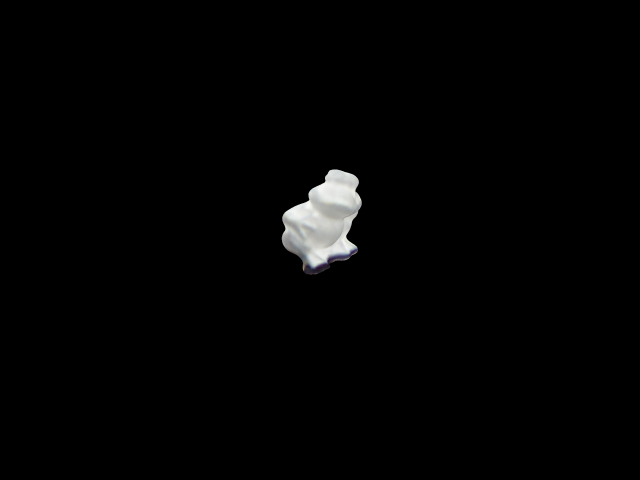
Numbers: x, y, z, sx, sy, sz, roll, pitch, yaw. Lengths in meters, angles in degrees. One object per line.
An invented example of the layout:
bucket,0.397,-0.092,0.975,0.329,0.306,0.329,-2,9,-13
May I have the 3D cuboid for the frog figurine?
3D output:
frog figurine,0.003,-0.043,0.850,0.138,0.156,0.124,-10,26,-21
